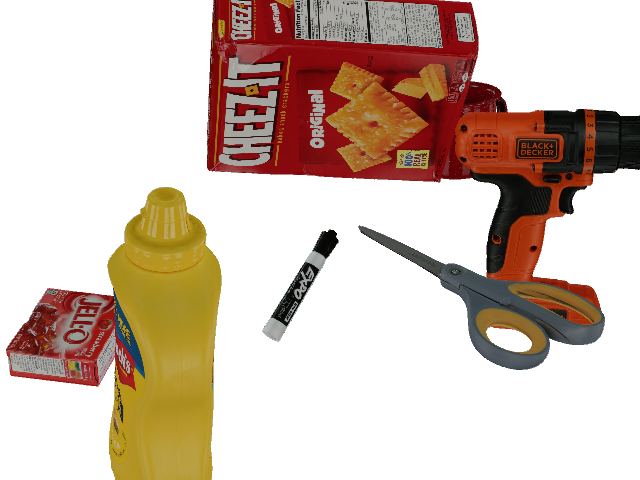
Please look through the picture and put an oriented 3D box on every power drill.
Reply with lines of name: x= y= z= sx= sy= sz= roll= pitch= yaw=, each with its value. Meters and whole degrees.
power drill: x=0.203 y=-0.018 z=0.889 sx=0.184 sy=0.188 sz=0.057 roll=3 pitch=19 yaw=11

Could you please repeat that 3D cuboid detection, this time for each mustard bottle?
mustard bottle: x=-0.085 y=0.056 z=0.580 sx=0.058 sy=0.192 sz=0.096 roll=-4 pitch=36 yaw=-17

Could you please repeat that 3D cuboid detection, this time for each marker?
marker: x=-0.017 y=0.041 z=1.019 sx=0.020 sy=0.121 sz=0.020 roll=28 pitch=-18 yaw=10

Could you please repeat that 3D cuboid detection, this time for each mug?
mug: x=0.148 y=-0.116 z=1.103 sx=0.117 sy=0.081 sz=0.093 roll=-20 pitch=29 yaw=-33

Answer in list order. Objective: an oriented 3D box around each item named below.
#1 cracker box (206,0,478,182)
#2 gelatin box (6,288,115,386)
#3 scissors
cracker box: x=0.013 y=-0.126 z=0.907 sx=0.213 sy=0.072 sz=0.164 roll=2 pitch=-36 yaw=-7
gelatin box: x=-0.198 y=0.075 z=0.852 sx=0.073 sy=0.030 sz=0.089 roll=6 pitch=32 yaw=8
scissors: x=0.089 y=0.037 z=0.722 sx=0.202 sy=0.016 sz=0.096 roll=18 pitch=35 yaw=29
